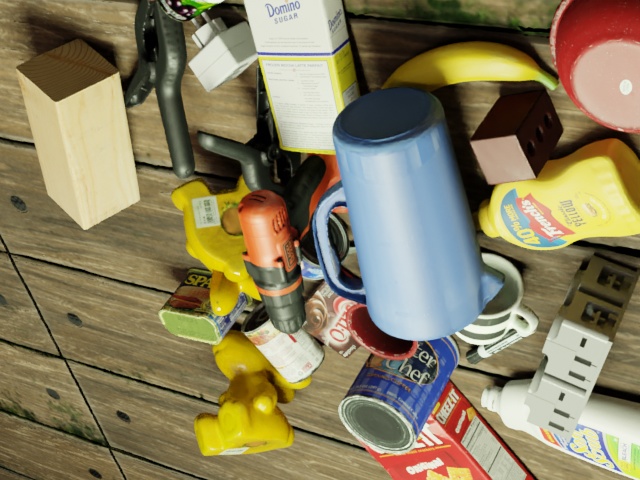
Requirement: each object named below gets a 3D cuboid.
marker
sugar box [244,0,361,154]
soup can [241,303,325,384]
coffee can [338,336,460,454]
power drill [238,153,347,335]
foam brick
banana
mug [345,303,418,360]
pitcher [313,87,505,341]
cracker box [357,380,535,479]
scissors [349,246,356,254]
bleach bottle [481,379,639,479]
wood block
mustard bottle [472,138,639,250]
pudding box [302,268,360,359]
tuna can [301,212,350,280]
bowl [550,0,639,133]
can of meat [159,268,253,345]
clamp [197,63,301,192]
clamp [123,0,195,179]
[{"bbox_3d":[0.212,0.122,1.266,0.020,0.020,0.121,40,142,-7],"label":"marker"},{"bbox_3d":[-0.012,-0.174,1.083,0.093,0.048,0.176,7,123,30],"label":"sugar box"},{"bbox_3d":[-0.048,0.135,1.436,0.069,0.068,0.102,-18,119,46],"label":"soup can"},{"bbox_3d":[0.099,0.176,1.309,0.103,0.140,0.103,21,140,18],"label":"coffee can"},{"bbox_3d":[-0.015,-0.014,1.156,0.057,0.187,0.184,12,135,25],"label":"power drill"},{"bbox_3d":[0.186,-0.097,1.007,0.051,0.078,0.053,-3,129,41],"label":"foam brick"},{"bbox_3d":[0.125,-0.155,1.023,0.198,0.037,0.069,-3,128,38],"label":"banana"},{"bbox_3d":[0.093,0.076,1.256,0.093,0.081,0.117,36,142,-1],"label":"mug"},{"bbox_3d":[0.079,-0.025,1.069,0.145,0.149,0.243,39,154,48],"label":"pitcher"},{"bbox_3d":[0.166,0.296,1.443,0.213,0.072,0.164,49,140,-16],"label":"cracker box"},{"bbox_3d":[-0.018,0.037,1.351,0.202,0.016,0.096,4,134,34],"label":"scissors"},{"bbox_3d":[0.313,0.223,1.265,0.251,0.068,0.102,12,137,30],"label":"bleach bottle"},{"bbox_3d":[-0.291,-0.127,1.303,0.091,0.090,0.206,40,148,31],"label":"wood block"},{"bbox_3d":[0.228,-0.036,1.056,0.192,0.058,0.096,-14,124,45],"label":"mustard bottle"},{"bbox_3d":[0.028,0.093,1.356,0.090,0.039,0.114,36,142,-2],"label":"pudding box"},{"bbox_3d":[-0.008,0.002,1.250,0.086,0.086,0.034,42,140,-8],"label":"tuna can"},{"bbox_3d":[0.267,-0.147,0.912,0.162,0.055,0.162,21,140,18],"label":"bowl"},{"bbox_3d":[-0.158,0.091,1.457,0.102,0.083,0.057,8,135,30],"label":"can of meat"},{"bbox_3d":[-0.071,-0.097,1.172,0.039,0.120,0.171,29,151,42],"label":"clamp"},{"bbox_3d":[-0.172,-0.181,1.176,0.165,0.036,0.210,54,147,32],"label":"clamp"}]
